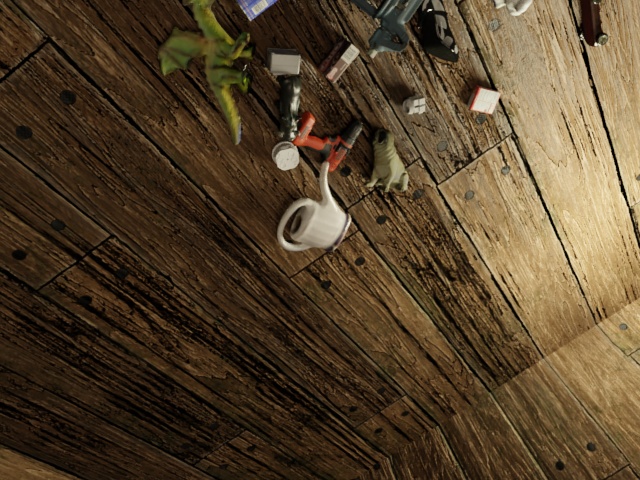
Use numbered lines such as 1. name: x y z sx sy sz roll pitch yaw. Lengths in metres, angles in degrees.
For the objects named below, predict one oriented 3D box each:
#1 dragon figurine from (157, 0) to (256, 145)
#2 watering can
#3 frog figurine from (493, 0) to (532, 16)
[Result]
1. dragon figurine: -0.301 -0.455 1.351 0.243 0.125 0.402 11 118 -4
2. watering can: 0.005 -0.084 1.663 0.223 0.106 0.342 20 120 -28
3. frog figurine: 0.551 -0.687 1.414 0.123 0.163 0.134 -3 124 -17
